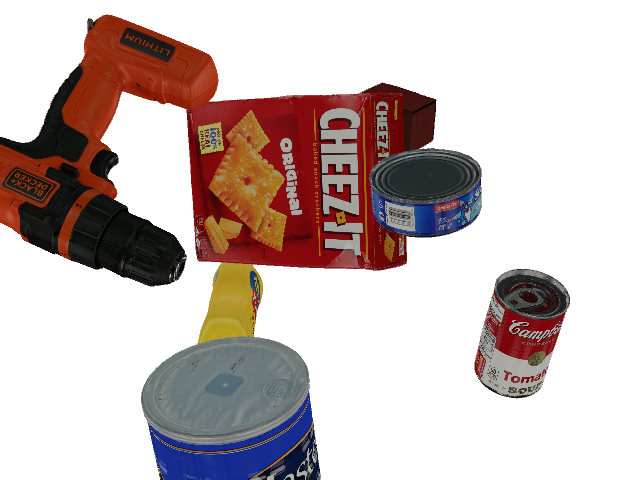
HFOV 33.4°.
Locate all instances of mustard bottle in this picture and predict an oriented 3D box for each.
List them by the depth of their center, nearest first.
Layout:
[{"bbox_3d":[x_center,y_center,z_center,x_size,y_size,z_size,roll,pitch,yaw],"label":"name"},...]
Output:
[{"bbox_3d":[-0.096,0.077,1.173,0.058,0.096,0.191,0,28,1],"label":"mustard bottle"}]

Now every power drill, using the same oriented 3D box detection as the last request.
[{"bbox_3d":[-0.149,-0.068,0.777,0.184,0.187,0.057,24,-30,8],"label":"power drill"}]

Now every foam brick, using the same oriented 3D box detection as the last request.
[{"bbox_3d":[0.084,-0.138,1.203,0.078,0.053,0.051,23,36,32],"label":"foam brick"}]

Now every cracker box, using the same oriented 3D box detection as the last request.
[{"bbox_3d":[-0.027,-0.058,1.034,0.214,0.164,0.072,2,8,33],"label":"cracker box"}]

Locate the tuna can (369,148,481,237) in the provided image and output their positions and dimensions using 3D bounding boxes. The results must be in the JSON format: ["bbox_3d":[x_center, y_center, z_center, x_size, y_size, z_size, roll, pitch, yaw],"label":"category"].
[{"bbox_3d":[0.081,-0.037,0.822,0.086,0.034,0.086,-5,31,3],"label":"tuna can"}]

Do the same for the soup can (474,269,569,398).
[{"bbox_3d":[0.184,0.086,0.984,0.068,0.102,0.068,5,36,-4],"label":"soup can"}]

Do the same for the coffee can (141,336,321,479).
[{"bbox_3d":[-0.051,0.147,0.678,0.103,0.140,0.103,-5,28,3],"label":"coffee can"}]
